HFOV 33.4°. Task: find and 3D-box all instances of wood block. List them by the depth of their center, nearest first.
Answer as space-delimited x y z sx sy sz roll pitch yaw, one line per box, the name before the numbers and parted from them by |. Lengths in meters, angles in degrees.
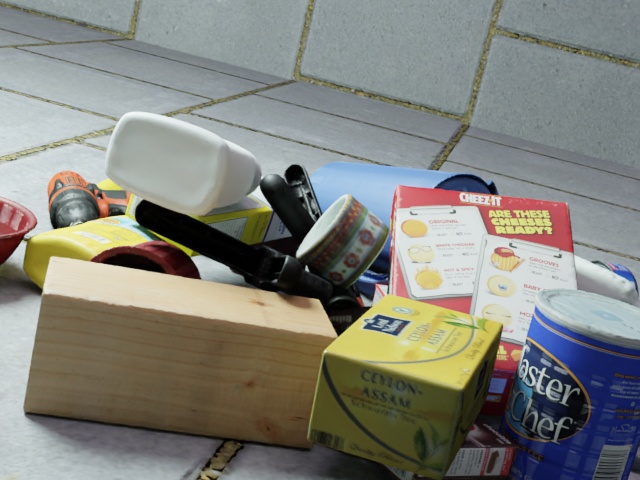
wood block | -0.102 0.081 0.776 0.206 0.090 0.091 10 14 -12

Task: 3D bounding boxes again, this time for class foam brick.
foam brick | -0.052 0.011 1.158 0.051 0.053 0.078 21 17 26

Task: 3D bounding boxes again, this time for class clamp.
clamp | -0.040 0.027 0.910 0.165 0.036 0.209 22 -5 37
clamp | -0.007 0.001 1.041 0.039 0.171 0.120 -29 -6 20

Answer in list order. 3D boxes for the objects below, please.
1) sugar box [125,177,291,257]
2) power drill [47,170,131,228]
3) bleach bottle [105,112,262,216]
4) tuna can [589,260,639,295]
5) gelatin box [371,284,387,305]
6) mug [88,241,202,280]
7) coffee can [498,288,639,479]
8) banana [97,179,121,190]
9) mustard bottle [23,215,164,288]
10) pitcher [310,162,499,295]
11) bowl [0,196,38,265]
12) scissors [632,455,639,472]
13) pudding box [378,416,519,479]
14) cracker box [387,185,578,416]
sugar box | -0.100 -0.031 1.070 0.093 0.048 0.175 32 21 26
power drill | -0.202 -0.029 1.166 0.187 0.057 0.184 8 15 -20
bleach bottle | -0.098 -0.063 0.943 0.102 0.068 0.250 20 5 10
tuna can | 0.323 0.067 1.217 0.033 0.086 0.086 8 15 -24
gelatin box | 0.098 0.077 1.090 0.073 0.030 0.089 8 15 -13
mug | -0.133 0.045 0.877 0.117 0.093 0.081 -4 7 9
coffee can | 0.192 0.119 0.791 0.102 0.140 0.103 12 14 -3
banana | -0.190 -0.047 1.301 0.197 0.037 0.069 7 34 -19
mustard bottle | -0.191 0.011 1.022 0.096 0.058 0.191 17 15 16
pitcher | 0.076 -0.019 1.235 0.149 0.145 0.243 5 6 -36
bowl | -0.338 -0.004 0.953 0.162 0.055 0.162 12 14 -3
scissors | 0.255 0.155 0.961 0.096 0.016 0.201 14 14 1
pudding box | 0.077 0.144 0.794 0.089 0.039 0.114 5 16 -28
cracker box | 0.141 0.052 0.940 0.164 0.072 0.213 6 44 0
